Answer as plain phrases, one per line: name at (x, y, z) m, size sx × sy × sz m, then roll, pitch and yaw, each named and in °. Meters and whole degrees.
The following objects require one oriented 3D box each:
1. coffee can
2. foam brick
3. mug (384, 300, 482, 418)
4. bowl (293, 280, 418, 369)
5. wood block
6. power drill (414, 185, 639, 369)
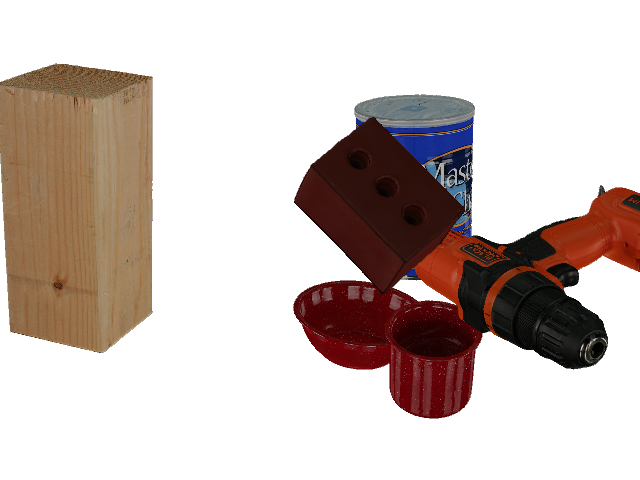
coffee can at (0.082, -0.049, 0.933) m, size 0.103 × 0.140 × 0.103 m, roll -2°, pitch 19°, yaw 0°
foam brick at (0.032, -0.020, 0.606) m, size 0.053 × 0.078 × 0.051 m, roll -40°, pitch -11°, yaw -23°
mug at (0.116, 0.113, 1.046) m, size 0.093 × 0.081 × 0.117 m, roll 26°, pitch 42°, yaw 35°
bowl at (0.046, 0.107, 1.272) m, size 0.162 × 0.055 × 0.162 m, roll 4°, pitch 24°, yaw -2°
wood block at (-0.193, -0.028, 0.855) m, size 0.091 × 0.206 × 0.090 m, roll 11°, pitch 23°, yaw 16°
power drill at (0.186, 0.021, 0.763) m, size 0.187 × 0.057 × 0.185 m, roll -14°, pitch 28°, yaw -26°
